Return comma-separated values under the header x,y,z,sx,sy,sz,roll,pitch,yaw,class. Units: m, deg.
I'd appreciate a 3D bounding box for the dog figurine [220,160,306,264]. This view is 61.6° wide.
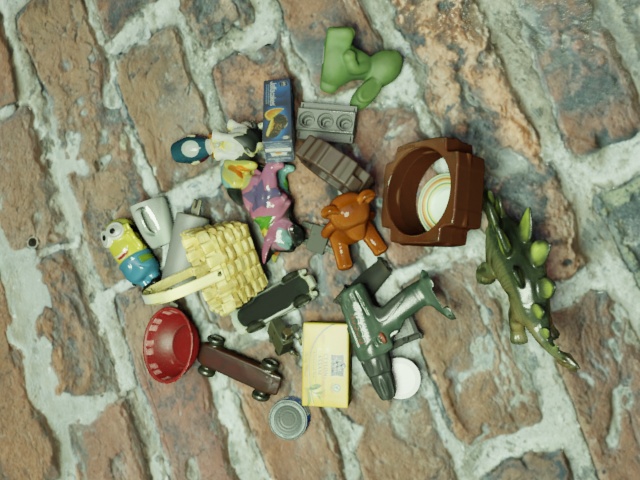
x,y,z,sx,sy,sz,roll,pitch,yaw,class
-0.124,-0.059,1.144,0.192,0.108,0.219,2,88,10,dog figurine

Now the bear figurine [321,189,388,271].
x,y,z,sx,sy,sz,roll,pitch,yaw,class
0.068,-0.021,1.050,0.120,0.196,0.132,-24,85,-5,bear figurine

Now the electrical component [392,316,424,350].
x,y,z,sx,sy,sz,roll,pitch,yaw,class
0.145,0.185,1.103,0.119,0.047,0.075,-18,82,7,electrical component

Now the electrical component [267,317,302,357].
x,y,z,sx,sy,sz,roll,pitch,yaw,class
-0.073,0.204,1.119,0.045,0.102,0.078,-15,52,-26,electrical component

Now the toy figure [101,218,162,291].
x,y,z,sx,sy,sz,roll,pitch,yaw,class
-0.420,0.034,1.206,0.082,0.089,0.180,-37,89,-7,toy figure

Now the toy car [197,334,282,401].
x,y,z,sx,sy,sz,roll,pitch,yaw,class
-0.173,0.273,1.153,0.202,0.053,0.089,18,94,16,toy car

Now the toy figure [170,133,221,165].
x,y,z,sx,sy,sz,roll,pitch,yaw,class
-0.255,-0.206,1.205,0.155,0.058,0.064,-9,123,8,toy figure

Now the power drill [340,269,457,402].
x,y,z,sx,sy,sz,roll,pitch,yaw,class
0.157,0.169,1.044,0.207,0.086,0.232,-31,78,14,power drill

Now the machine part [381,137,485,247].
x,y,z,sx,sy,sz,roll,pitch,yaw,class
0.216,-0.087,1.040,0.087,0.202,0.201,7,85,-32,machine part

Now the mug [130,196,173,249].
x,y,z,sx,sy,sz,roll,pitch,yaw,class
-0.367,-0.036,1.191,0.081,0.109,0.107,-21,96,4,mug

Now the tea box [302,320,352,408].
x,y,z,sx,sy,sz,roll,pitch,yaw,class
0.016,0.253,1.111,0.098,0.068,0.169,-2,84,11,tea box

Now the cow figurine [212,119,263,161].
x,y,z,sx,sy,sz,roll,pitch,yaw,class
-0.154,-0.214,1.133,0.098,0.167,0.068,8,117,13,cow figurine

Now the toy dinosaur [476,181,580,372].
x,y,z,sx,sy,sz,roll,pitch,yaw,class
0.358,0.026,1.000,0.105,0.198,0.472,-16,50,-2,toy dinosaur

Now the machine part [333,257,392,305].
x,y,z,sx,sy,sz,roll,pitch,yaw,class
0.096,0.099,1.125,0.084,0.039,0.139,41,96,19,machine part

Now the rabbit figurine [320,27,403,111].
x,y,z,sx,sy,sz,roll,pitch,yaw,class
0.090,-0.359,1.124,0.170,0.121,0.159,5,90,-4,rabbit figurine

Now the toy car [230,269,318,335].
x,y,z,sx,sy,sz,roll,pitch,yaw,class
-0.098,0.133,1.149,0.202,0.056,0.073,-30,75,6,toy car

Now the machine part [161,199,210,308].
x,y,z,sx,sy,sz,roll,pitch,yaw,class
-0.297,0.027,1.183,0.079,0.079,0.243,12,89,11,machine part

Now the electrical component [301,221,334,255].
x,y,z,sx,sy,sz,roll,pitch,yaw,class
-0.002,-0.003,1.158,0.094,0.021,0.063,20,89,12,electrical component

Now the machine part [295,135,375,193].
x,y,z,sx,sy,sz,roll,pitch,yaw,class
0.033,-0.143,1.089,0.179,0.179,0.056,36,91,11,machine part

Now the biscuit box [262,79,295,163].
x,y,z,sx,sy,sz,roll,pitch,yaw,class
-0.086,-0.252,1.123,0.063,0.059,0.203,-5,52,1,biscuit box
